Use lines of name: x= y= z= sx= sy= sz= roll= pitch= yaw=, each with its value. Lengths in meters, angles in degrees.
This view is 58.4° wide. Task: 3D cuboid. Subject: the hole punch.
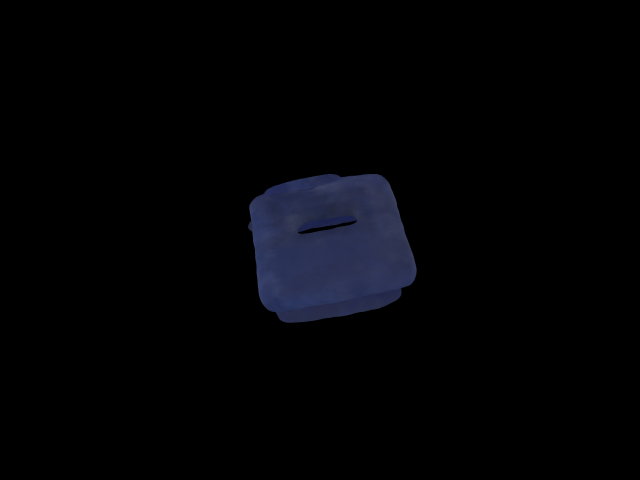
hole punch: x=0.004 y=0.001 z=0.400 sx=0.108 sy=0.091 sz=0.101 roll=-11 pitch=78 yaw=-2
